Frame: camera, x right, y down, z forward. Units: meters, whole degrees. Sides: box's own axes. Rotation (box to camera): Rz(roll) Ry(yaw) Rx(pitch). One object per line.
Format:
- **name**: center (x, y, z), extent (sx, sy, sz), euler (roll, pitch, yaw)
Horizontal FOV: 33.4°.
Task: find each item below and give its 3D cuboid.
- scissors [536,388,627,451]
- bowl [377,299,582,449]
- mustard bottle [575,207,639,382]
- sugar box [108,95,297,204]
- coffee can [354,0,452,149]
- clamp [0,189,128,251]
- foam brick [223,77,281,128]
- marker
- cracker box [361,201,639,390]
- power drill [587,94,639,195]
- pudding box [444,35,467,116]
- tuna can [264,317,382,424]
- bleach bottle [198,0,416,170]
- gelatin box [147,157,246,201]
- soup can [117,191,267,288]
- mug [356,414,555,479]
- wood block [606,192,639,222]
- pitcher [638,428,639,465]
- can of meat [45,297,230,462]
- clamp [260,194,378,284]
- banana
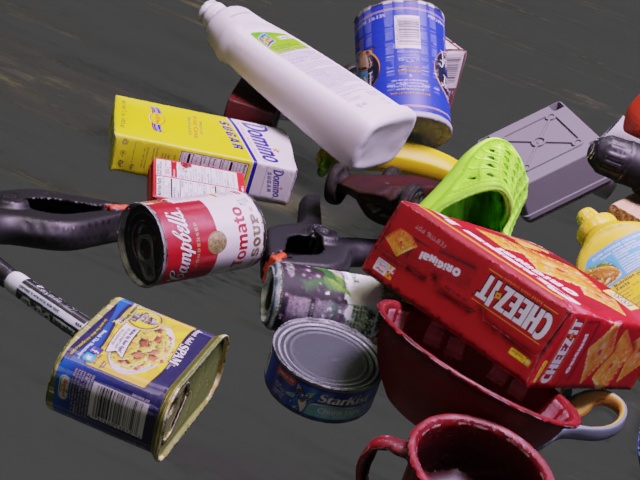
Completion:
- **scissors**: center (0.155, 0.137, 0.814), extent (0.201, 0.016, 0.096), euler (-8, 35, -37)
- **bowl**: center (0.099, 0.106, 0.747), extent (0.162, 0.055, 0.162), euler (28, 10, -6)
- **mustard bottle**: center (0.284, 0.039, 0.954), extent (0.096, 0.058, 0.192), euler (-31, 49, 4)
- **sugar box**: center (-0.115, -0.089, 1.033), extent (0.176, 0.048, 0.093), euler (8, 30, -15)
- **coffee can**: center (0.090, -0.178, 1.172), extent (0.102, 0.103, 0.140), euler (6, 71, -20)
- **clamp**: center (-0.245, -0.014, 0.825), extent (0.209, 0.036, 0.165), euler (4, 18, -27)
- **foam brick**: center (-0.071, -0.131, 1.122), extent (0.051, 0.053, 0.078), euler (18, 29, 0)
- **marker**: center (-0.203, 0.045, 0.778), extent (0.121, 0.020, 0.020), euler (30, 31, 22)
- **cracker box**: center (0.159, 0.047, 0.843), extent (0.164, 0.072, 0.213), euler (35, 12, 34)
- **power drill**: center (0.355, -0.087, 1.083), extent (0.184, 0.057, 0.187), euler (22, 32, -2)
- **pudding box**: center (0.124, -0.191, 1.272), extent (0.039, 0.114, 0.090), euler (-4, 34, -30)
- **tuna can**: center (0.003, 0.095, 0.784), extent (0.086, 0.034, 0.086), euler (13, 29, -8)
- **bleach bottle**: center (-0.026, -0.171, 1.098), extent (0.251, 0.068, 0.102), euler (40, 31, 21)
- **gelatin box**: center (-0.112, -0.038, 0.963), extent (0.089, 0.030, 0.073), euler (9, 31, -14)
- **soup can**: center (-0.103, -0.002, 0.863), extent (0.102, 0.069, 0.069), euler (-10, 39, -41)
- **mug**: center (0.075, 0.163, 0.655), extent (0.117, 0.082, 0.093), euler (23, 29, 11)
- **wood block**: center (0.358, 0.000, 1.087), extent (0.091, 0.090, 0.205), euler (33, 32, 27)
- **pitcher**: center (0.318, 0.160, 0.762), extent (0.145, 0.149, 0.242), euler (38, 35, 6)
- **can of meat**: center (-0.120, 0.088, 0.707), extent (0.084, 0.057, 0.102), euler (21, 29, 10)
- **clamp**: center (-0.006, 0.001, 0.943), extent (0.120, 0.039, 0.171), euler (27, 23, 31)
- **banana**: center (0.072, -0.082, 1.134), extent (0.197, 0.037, 0.070), euler (0, 46, -27)
